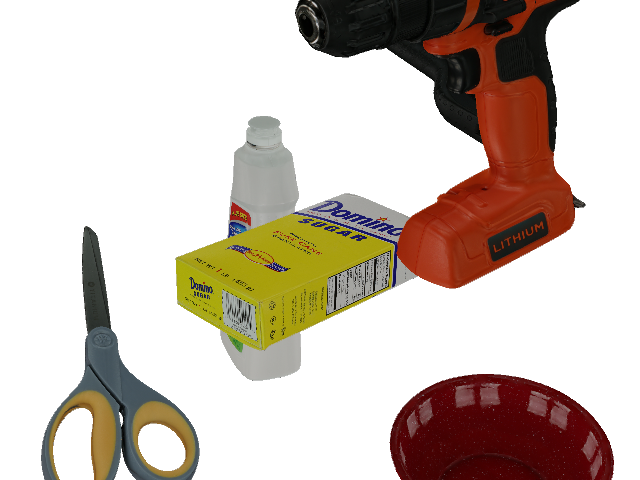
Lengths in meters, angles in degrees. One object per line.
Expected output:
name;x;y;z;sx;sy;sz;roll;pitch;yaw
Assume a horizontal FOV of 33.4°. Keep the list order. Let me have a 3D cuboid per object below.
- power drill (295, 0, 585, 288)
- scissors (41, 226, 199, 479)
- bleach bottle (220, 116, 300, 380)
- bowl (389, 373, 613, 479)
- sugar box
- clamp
power drill;0.074;-0.072;0.550;0.184;0.188;0.057;-24;37;-26
scissors;-0.113;0.073;0.640;0.096;0.201;0.016;13;-45;-10
bleach bottle;-0.055;0.002;0.988;0.068;0.251;0.103;-9;32;-18
bowl;0.132;0.171;0.793;0.162;0.055;0.162;-1;34;0
sugar box;-0.009;0.017;0.784;0.175;0.048;0.093;-25;37;-38
clamp;0.123;-0.146;0.954;0.120;0.039;0.171;-4;44;-2
